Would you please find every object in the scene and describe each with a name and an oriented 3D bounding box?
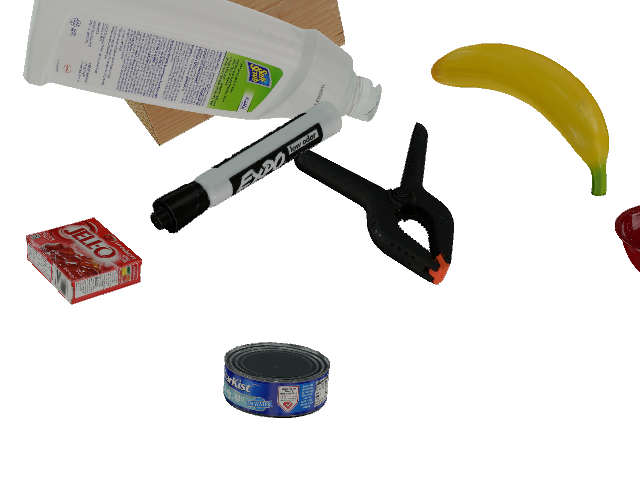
[{"bbox_3d":[-0.036,0.112,0.863,0.086,0.034,0.086,4,14,-1],"label":"tuna can"},{"bbox_3d":[-0.037,-0.038,0.542,0.120,0.020,0.020,-34,20,-32],"label":"marker"},{"bbox_3d":[0.397,0.014,1.151,0.162,0.055,0.162,0,26,0],"label":"bowl"},{"bbox_3d":[-0.220,0.016,0.988,0.073,0.030,0.089,-18,40,-36],"label":"gelatin box"},{"bbox_3d":[0.159,-0.114,0.832,0.037,0.070,0.198,3,32,-43],"label":"banana"},{"bbox_3d":[0.072,-0.041,1.145,0.164,0.210,0.036,-9,-36,-18],"label":"clamp"},{"bbox_3d":[-0.091,-0.190,0.999,0.206,0.090,0.091,-30,-37,-12],"label":"wood block"},{"bbox_3d":[-0.080,-0.129,0.775,0.250,0.068,0.103,15,-37,-12],"label":"bleach bottle"}]
